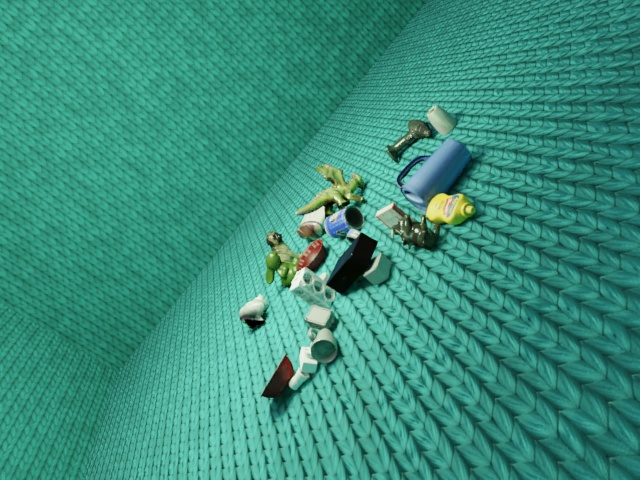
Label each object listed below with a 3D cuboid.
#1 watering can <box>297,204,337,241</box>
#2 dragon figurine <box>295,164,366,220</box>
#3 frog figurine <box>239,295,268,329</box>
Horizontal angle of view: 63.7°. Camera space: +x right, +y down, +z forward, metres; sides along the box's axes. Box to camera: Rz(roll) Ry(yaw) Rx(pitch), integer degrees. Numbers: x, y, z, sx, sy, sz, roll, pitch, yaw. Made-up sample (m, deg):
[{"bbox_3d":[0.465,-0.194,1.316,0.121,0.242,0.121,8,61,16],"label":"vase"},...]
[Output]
[{"bbox_3d":[0.007,-0.121,2.406,0.343,0.103,0.229,-30,29,47],"label":"watering can"},{"bbox_3d":[0.045,-0.222,2.236,0.119,0.411,0.247,-54,51,47],"label":"dragon figurine"},{"bbox_3d":[-0.289,0.300,2.282,0.134,0.122,0.163,121,161,-46],"label":"frog figurine"}]
